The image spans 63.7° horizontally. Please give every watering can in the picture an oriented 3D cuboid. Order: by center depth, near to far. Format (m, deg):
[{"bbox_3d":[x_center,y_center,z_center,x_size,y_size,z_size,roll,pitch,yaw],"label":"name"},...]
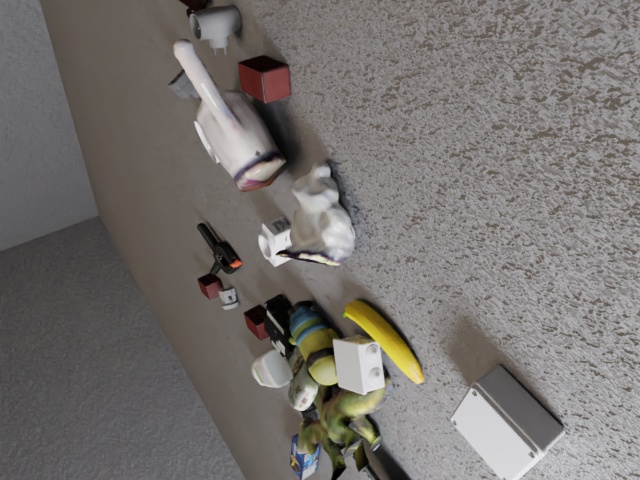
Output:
[{"bbox_3d":[-0.150,-0.192,0.870,0.225,0.104,0.347,58,180,2],"label":"watering can"}]

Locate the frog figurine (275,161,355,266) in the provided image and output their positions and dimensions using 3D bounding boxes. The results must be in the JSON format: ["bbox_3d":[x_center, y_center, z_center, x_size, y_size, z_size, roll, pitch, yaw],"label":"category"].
[{"bbox_3d":[0.003,-0.042,0.836,0.137,0.122,0.160,170,112,-70],"label":"frog figurine"}]

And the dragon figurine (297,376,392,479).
[{"bbox_3d":[0.028,0.345,1.090,0.247,0.122,0.402,49,132,40],"label":"dragon figurine"}]
